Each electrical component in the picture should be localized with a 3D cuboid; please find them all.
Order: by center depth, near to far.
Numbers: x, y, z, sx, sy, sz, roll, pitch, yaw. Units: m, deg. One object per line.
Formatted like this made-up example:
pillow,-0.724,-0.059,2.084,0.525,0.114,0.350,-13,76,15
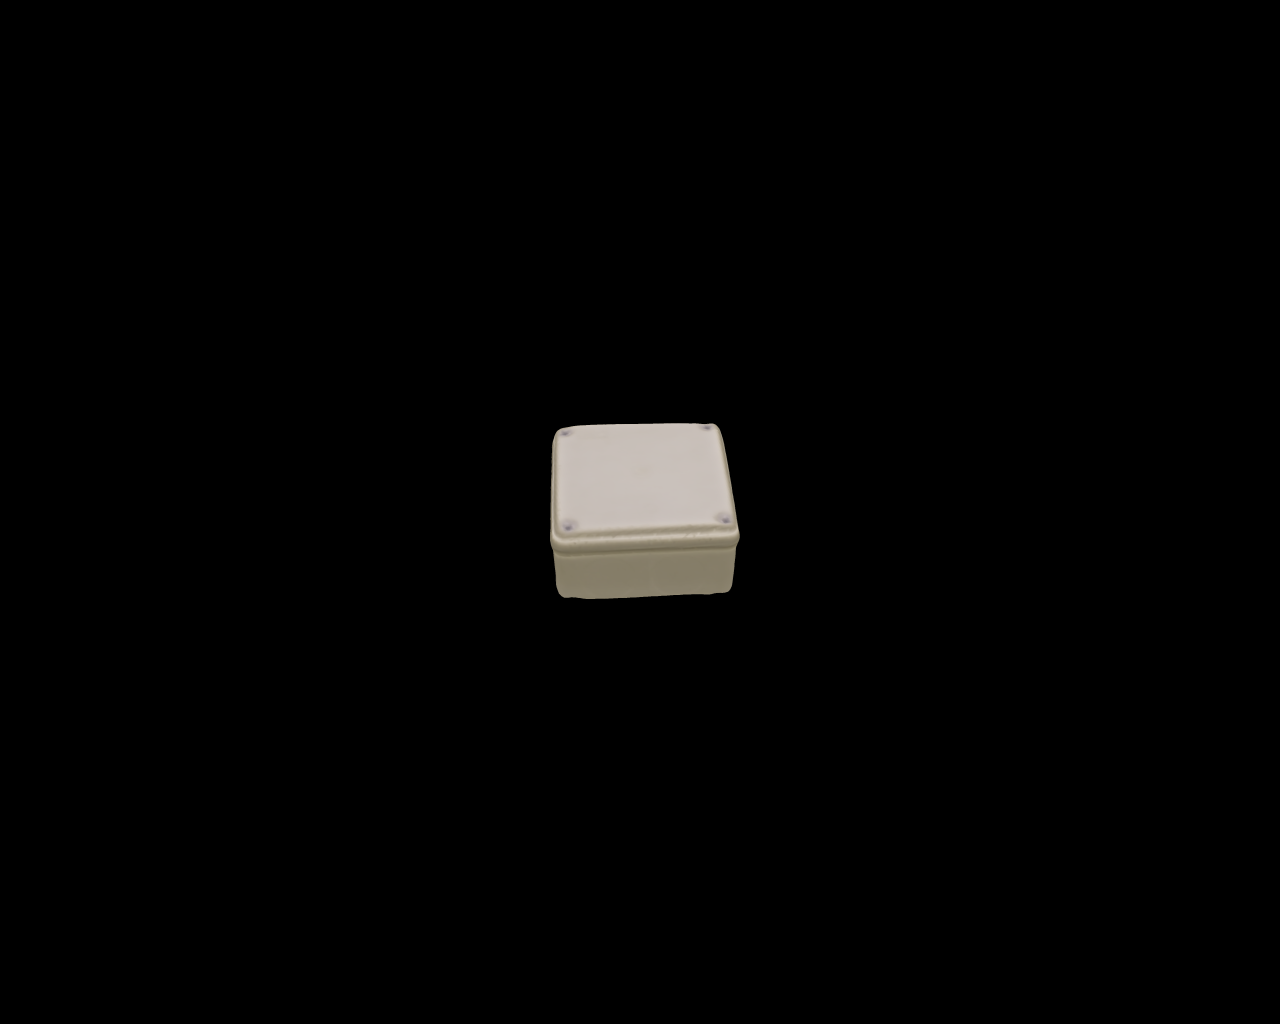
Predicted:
electrical component,0.001,-0.003,0.650,0.109,0.056,0.109,-2,40,-2
